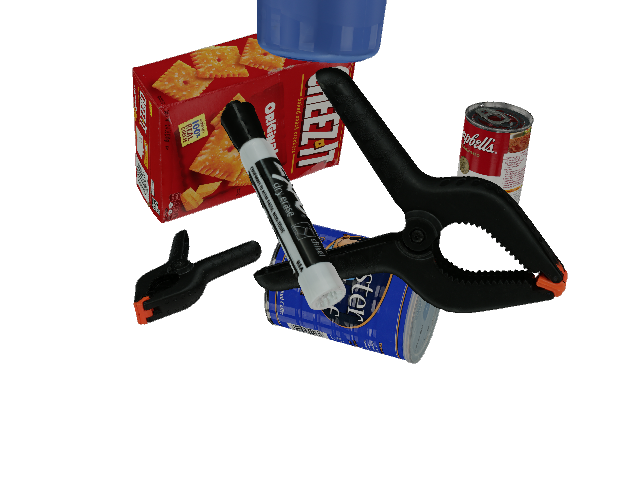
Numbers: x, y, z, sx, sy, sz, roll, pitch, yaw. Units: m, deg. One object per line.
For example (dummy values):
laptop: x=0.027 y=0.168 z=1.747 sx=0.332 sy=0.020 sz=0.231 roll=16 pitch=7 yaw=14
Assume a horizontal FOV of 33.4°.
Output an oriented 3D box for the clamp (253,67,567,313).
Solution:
clamp: x=0.065 y=-0.018 z=0.713 sx=0.210 sy=0.165 sz=0.036 roll=15 pitch=21 yaw=12

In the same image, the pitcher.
pitcher: x=0.012 y=-0.273 z=0.883 sx=0.145 sy=0.243 sz=0.149 roll=7 pitch=19 yaw=9

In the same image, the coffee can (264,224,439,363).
coffee can: x=0.033 y=0.046 z=0.980 sx=0.140 sy=0.103 sz=0.102 roll=14 pitch=4 yaw=18

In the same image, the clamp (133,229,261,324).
clamp: x=-0.146 y=0.039 z=1.220 sx=0.120 sy=0.039 sz=0.171 roll=-2 pitch=32 yaw=26

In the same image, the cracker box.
cracker box: x=-0.076 y=-0.119 z=1.067 sx=0.213 sy=0.072 sz=0.164 roll=-20 pitch=-35 yaw=-23

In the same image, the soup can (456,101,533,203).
soup can: x=0.174 y=-0.081 z=1.083 sx=0.068 sy=0.102 sz=0.068 roll=3 pitch=31 yaw=-2

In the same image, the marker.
marker: x=-0.021 y=-0.021 z=0.519 sx=0.020 sy=0.121 sz=0.020 roll=-21 pitch=-27 yaw=-12
